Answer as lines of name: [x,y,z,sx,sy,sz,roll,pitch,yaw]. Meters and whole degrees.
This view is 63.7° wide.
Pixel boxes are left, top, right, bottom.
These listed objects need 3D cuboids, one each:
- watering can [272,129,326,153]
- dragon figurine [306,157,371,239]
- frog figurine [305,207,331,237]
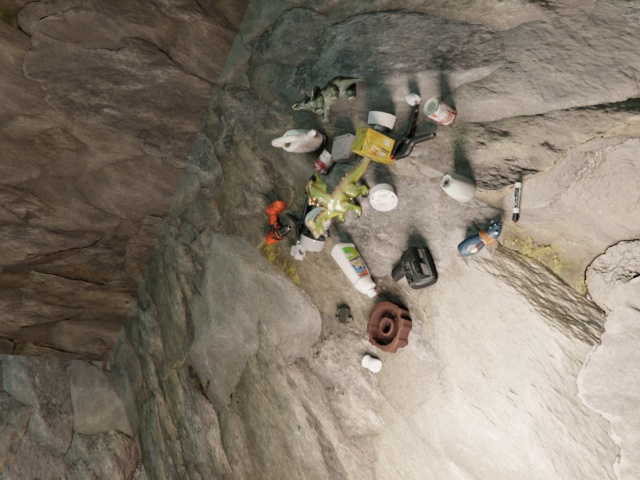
watering can: [-0.065,-0.451,2.315,0.347,0.225,0.104,1,97,50]
dragon figurine: [0.060,-0.198,2.043,0.123,0.241,0.409,22,95,57]
frog figurine: [0.007,-0.109,2.169,0.139,0.122,0.157,-119,42,-68]
